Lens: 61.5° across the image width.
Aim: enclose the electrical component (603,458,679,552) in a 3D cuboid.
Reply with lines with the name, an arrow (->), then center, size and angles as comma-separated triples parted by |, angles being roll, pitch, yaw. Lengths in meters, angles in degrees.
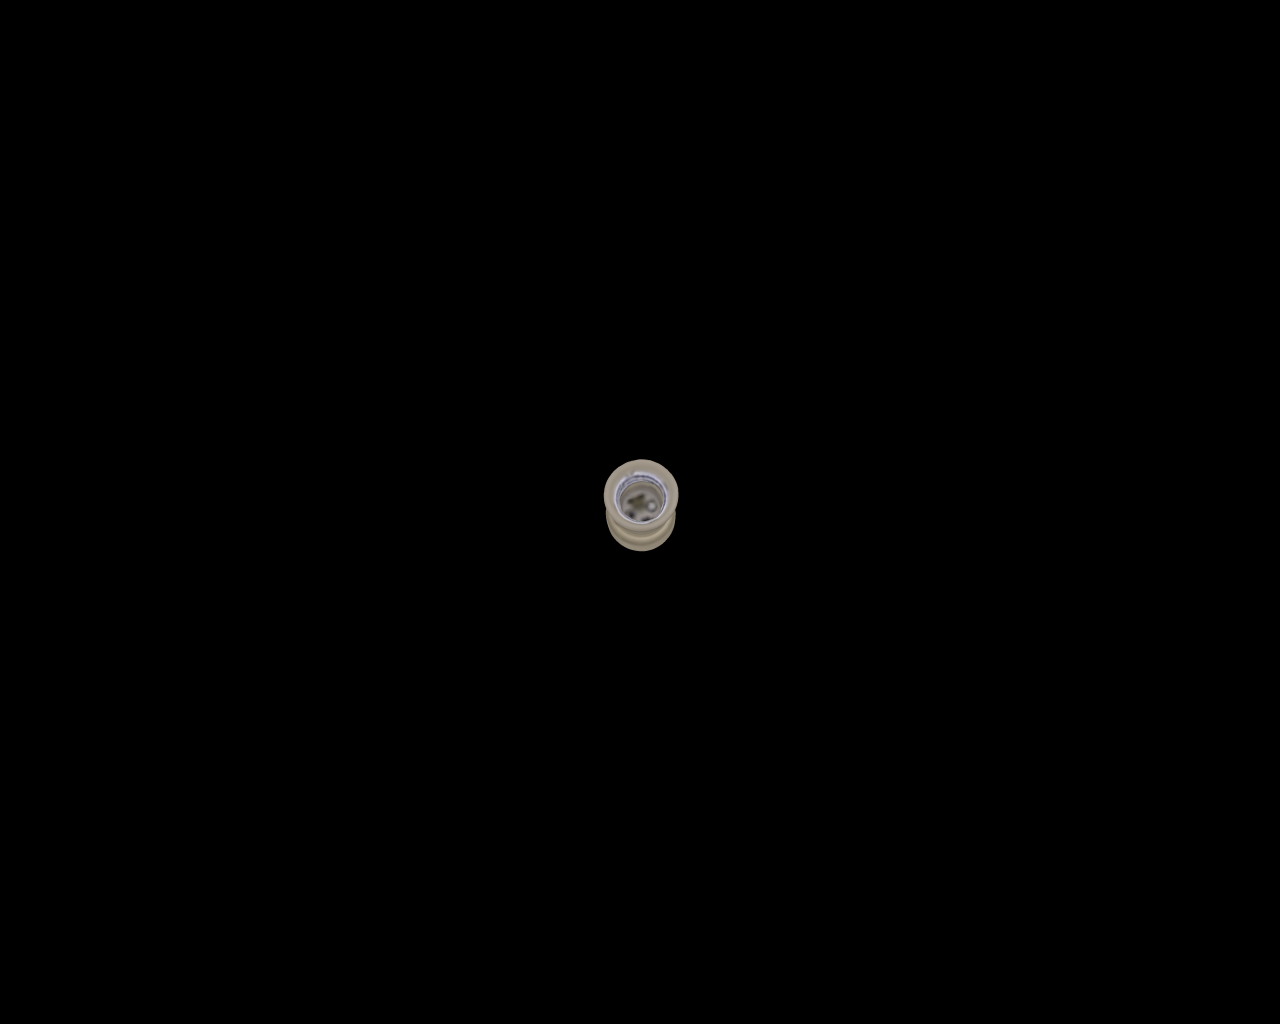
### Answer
electrical component -> 0.001, -0.003, 0.650 | 0.045, 0.045, 0.055 | 0, -18, 0
